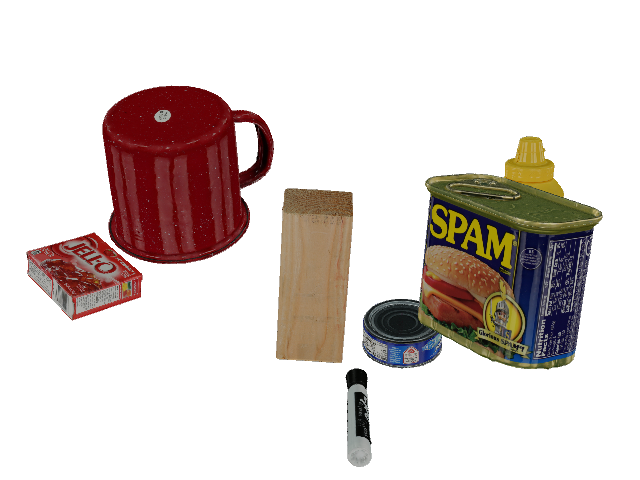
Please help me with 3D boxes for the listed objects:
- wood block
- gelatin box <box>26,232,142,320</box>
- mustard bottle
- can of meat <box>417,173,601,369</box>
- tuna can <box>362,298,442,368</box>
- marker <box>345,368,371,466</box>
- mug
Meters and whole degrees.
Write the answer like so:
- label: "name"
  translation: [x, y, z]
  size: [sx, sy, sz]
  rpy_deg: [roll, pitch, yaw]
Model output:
- label: "wood block"
  translation: [-0.009, 0.045, 1.388]
  size: [0.090, 0.206, 0.091]
  rpy_deg: [3, 23, -1]
- label: "gelatin box"
  translation: [-0.219, 0.031, 0.989]
  size: [0.073, 0.030, 0.089]
  rpy_deg: [-18, 40, -37]
- label: "mustard bottle"
  translation: [0.178, 0.005, 0.926]
  size: [0.058, 0.192, 0.096]
  rpy_deg: [-1, 18, 2]
- label: "can of meat"
  translation: [0.100, 0.015, 0.591]
  size: [0.057, 0.084, 0.102]
  rpy_deg: [-7, 20, -32]
- label: "tuna can"
  translation: [0.088, 0.098, 1.143]
  size: [0.086, 0.034, 0.086]
  rpy_deg: [-1, 30, 1]
- label: "marker"
  translation: [0.031, 0.143, 0.883]
  size: [0.020, 0.020, 0.121]
  rpy_deg: [0, 26, 1]
- label: "mug"
  translation: [-0.082, -0.048, 0.681]
  size: [0.117, 0.081, 0.093]
  rpy_deg: [-19, 40, -22]
